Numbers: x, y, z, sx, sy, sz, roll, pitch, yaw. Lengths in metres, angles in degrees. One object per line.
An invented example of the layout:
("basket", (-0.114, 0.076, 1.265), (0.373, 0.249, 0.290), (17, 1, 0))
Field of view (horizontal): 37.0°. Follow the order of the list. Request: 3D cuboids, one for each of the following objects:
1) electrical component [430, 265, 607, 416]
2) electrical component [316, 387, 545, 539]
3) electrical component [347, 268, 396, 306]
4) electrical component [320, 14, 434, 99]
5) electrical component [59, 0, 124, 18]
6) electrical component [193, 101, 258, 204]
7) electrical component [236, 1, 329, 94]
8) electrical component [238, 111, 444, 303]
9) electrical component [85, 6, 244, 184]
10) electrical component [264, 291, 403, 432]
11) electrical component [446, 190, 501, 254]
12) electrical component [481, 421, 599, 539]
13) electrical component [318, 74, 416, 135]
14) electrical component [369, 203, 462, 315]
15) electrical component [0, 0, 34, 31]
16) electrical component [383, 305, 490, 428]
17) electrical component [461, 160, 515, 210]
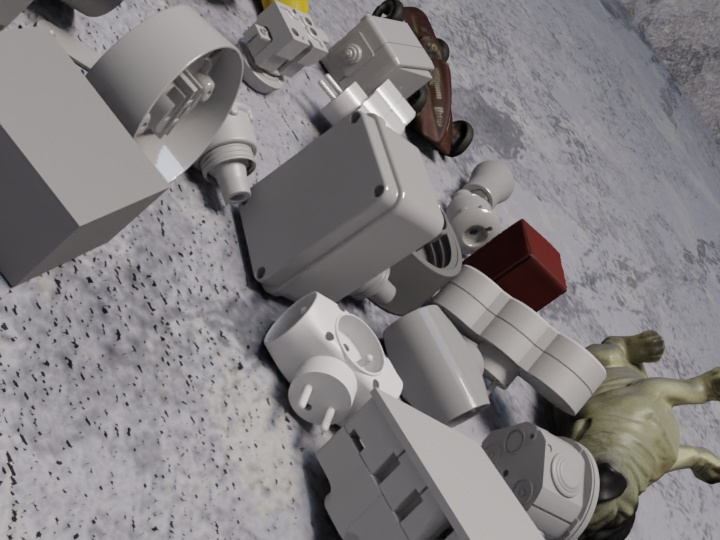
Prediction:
("electrical component", (0.105, 0.064, 0.800), (0.138, 0.073, 0.052), (38, -9, 23))
("electrical component", (0.057, 0.160, 0.563), (0.105, 0.060, 0.186), (33, 15, -43))
("electrical component", (0.000, 0.000, 0.731), (0.062, 0.048, 0.048), (45, 27, -34))
("electrical component", (0.015, -0.180, 0.948), (0.061, 0.062, 0.096), (59, 27, 9))
("electrical component", (-0.169, -0.213, 0.639), (0.060, 0.108, 0.108), (18, 43, -42))
("electrical component", (-0.085, -0.072, 0.677), (0.048, 0.048, 0.062), (11, 56, -54))
("electrical component", (-0.063, -0.166, 0.809), (0.066, 0.055, 0.048), (6, 53, -57))
("electrical component", (-0.015, -0.036, 0.670), (0.057, 0.113, 0.078), (29, 36, -47))
("electrical component", (-0.111, -0.098, 0.607), (0.064, 0.099, 0.099), (48, 26, 1))
("electrical component", (-0.019, 0.063, 0.623), (0.077, 0.044, 0.079), (47, 27, -14))
("electrical component", (0.096, -0.047, 0.945), (0.048, 0.048, 0.062), (38, 24, -29))
("electrical component", (0.113, 0.142, 0.707), (0.051, 0.080, 0.080), (30, 34, -29))
("electrical component", (-0.006, -0.125, 0.858), (0.073, 0.052, 0.138), (50, 27, -9))
("electrical component", (0.031, -0.028, 0.794), (0.108, 0.060, 0.108), (39, 30, -28))
("electrical component", (-0.203, -0.180, 0.537), (0.109, 0.109, 0.056), (14, 49, -53))
("electrical component", (0.061, 0.068, 0.748), (0.079, 0.044, 0.077), (2, 57, -58))
("electrical component", (0.117, -0.074, 1.015), (0.044, 0.044, 0.065), (52, 31, -4))
